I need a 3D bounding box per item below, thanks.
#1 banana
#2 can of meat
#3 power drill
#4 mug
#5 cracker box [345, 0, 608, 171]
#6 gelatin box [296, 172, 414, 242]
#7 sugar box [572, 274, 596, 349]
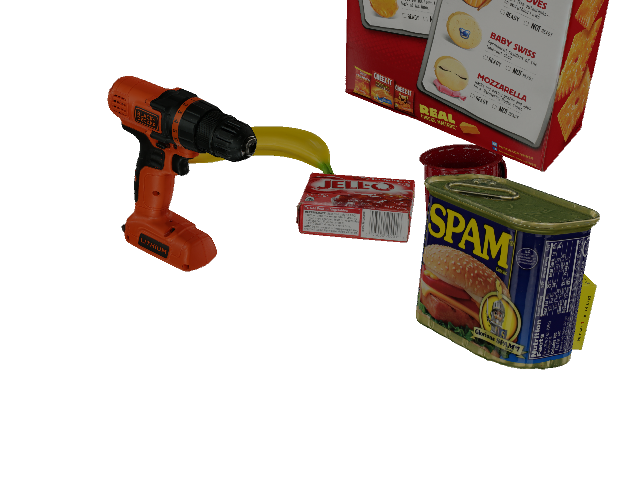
[{"bbox_3d":[-0.070,-0.115,1.320,0.198,0.037,0.069,6,39,16],"label":"banana"},{"bbox_3d":[0.099,0.015,0.591,0.057,0.084,0.102,-6,20,-32],"label":"can of meat"},{"bbox_3d":[-0.144,-0.065,1.111,0.185,0.188,0.057,26,35,30],"label":"power drill"},{"bbox_3d":[0.170,-0.061,1.222,0.117,0.081,0.093,-21,27,-36],"label":"mug"},{"bbox_3d":[0.102,-0.170,0.696,0.164,0.214,0.072,26,49,25],"label":"cracker box"},{"bbox_3d":[0.030,-0.028,0.859,0.089,0.030,0.073,5,23,6],"label":"gelatin box"},{"bbox_3d":[0.249,0.085,1.339,0.176,0.093,0.048,3,19,-13],"label":"sugar box"}]
